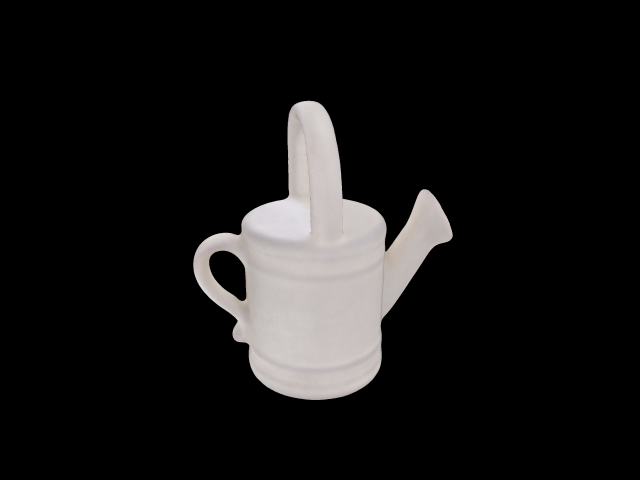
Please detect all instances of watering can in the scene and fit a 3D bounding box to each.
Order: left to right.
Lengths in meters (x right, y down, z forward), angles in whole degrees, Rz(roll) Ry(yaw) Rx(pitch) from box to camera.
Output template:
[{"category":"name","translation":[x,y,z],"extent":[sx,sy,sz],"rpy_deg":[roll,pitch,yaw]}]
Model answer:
[{"category":"watering can","translation":[0.003,0.001,0.402],"extent":[0.173,0.194,0.100],"rpy_deg":[-14,26,-30]}]
